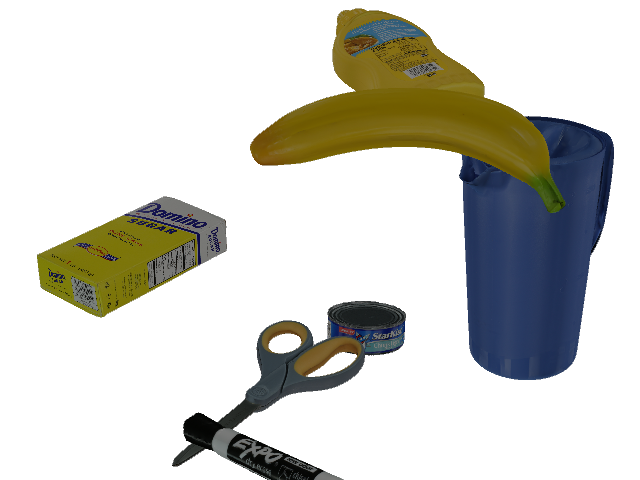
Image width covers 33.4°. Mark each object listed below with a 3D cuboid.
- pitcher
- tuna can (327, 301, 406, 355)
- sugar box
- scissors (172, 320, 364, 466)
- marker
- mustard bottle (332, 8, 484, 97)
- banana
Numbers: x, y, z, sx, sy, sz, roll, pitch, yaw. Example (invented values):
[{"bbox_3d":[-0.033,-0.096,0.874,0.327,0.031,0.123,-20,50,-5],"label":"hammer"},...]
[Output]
[{"bbox_3d":[0.210,0.006,1.041,0.149,0.243,0.145,1,26,9],"label":"pitcher"},{"bbox_3d":[0.050,0.095,1.162,0.086,0.034,0.086,1,15,-1],"label":"tuna can"},{"bbox_3d":[-0.187,0.012,1.082,0.093,0.048,0.175,22,37,32],"label":"sugar box"},{"bbox_3d":[-0.054,0.110,0.828,0.201,0.016,0.096,-20,36,-35],"label":"scissors"},{"bbox_3d":[-0.035,0.126,0.618,0.121,0.020,0.020,16,10,38],"label":"marker"},{"bbox_3d":[0.065,-0.167,1.002,0.096,0.058,0.192,-19,45,-17],"label":"mustard bottle"},{"bbox_3d":[0.058,-0.066,0.669,0.198,0.069,0.037,9,-36,6],"label":"banana"}]
